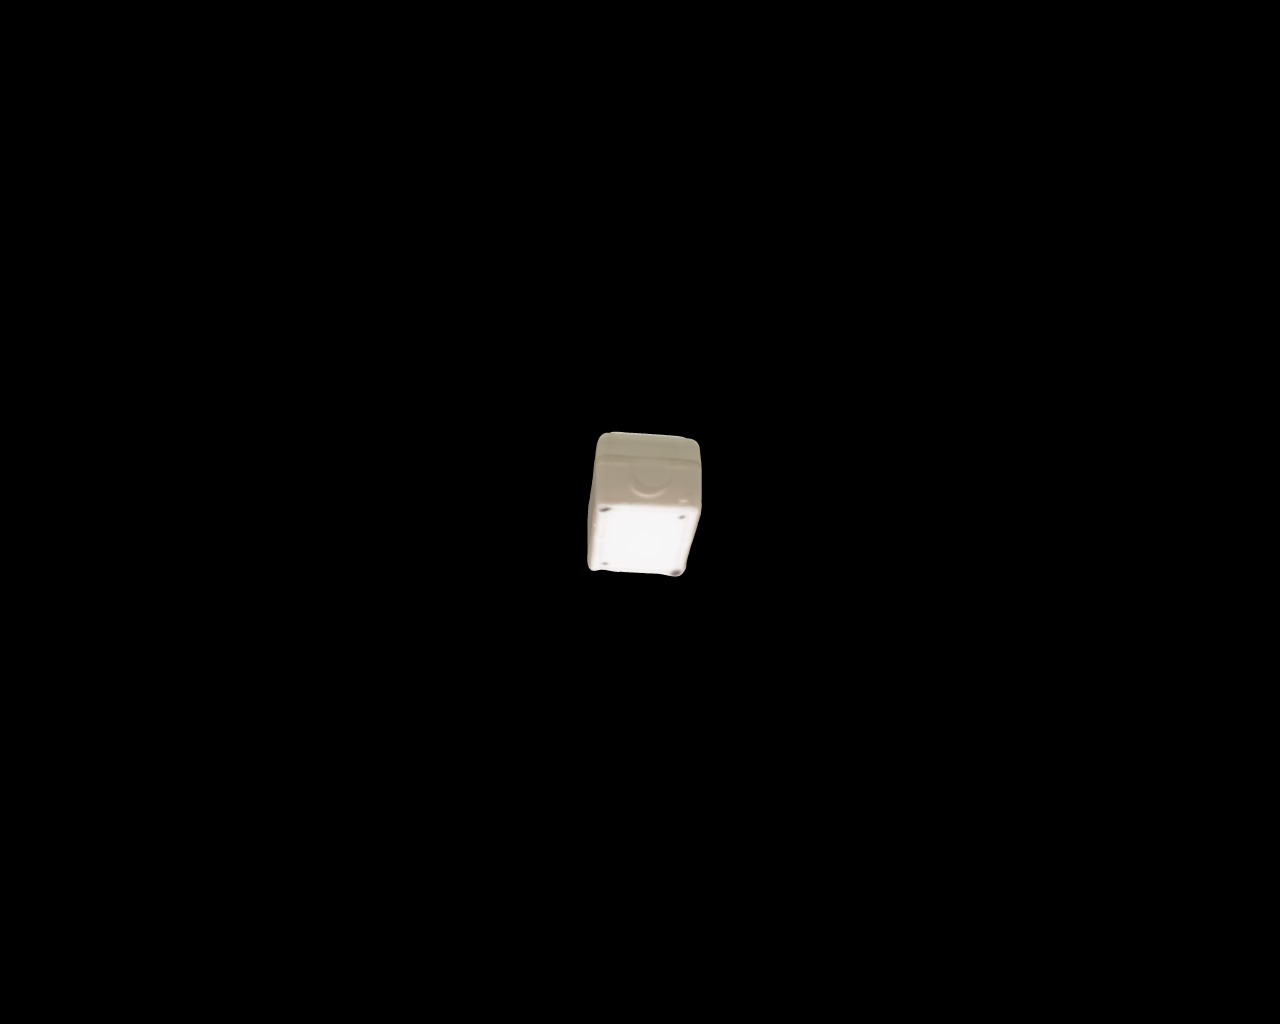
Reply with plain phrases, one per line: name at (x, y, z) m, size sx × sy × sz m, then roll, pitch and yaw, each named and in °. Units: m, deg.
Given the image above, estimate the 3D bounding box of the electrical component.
electrical component at (0.001, -0.003, 0.650) m, size 0.062 × 0.061 × 0.096 m, roll 3°, pitch -33°, yaw -5°
